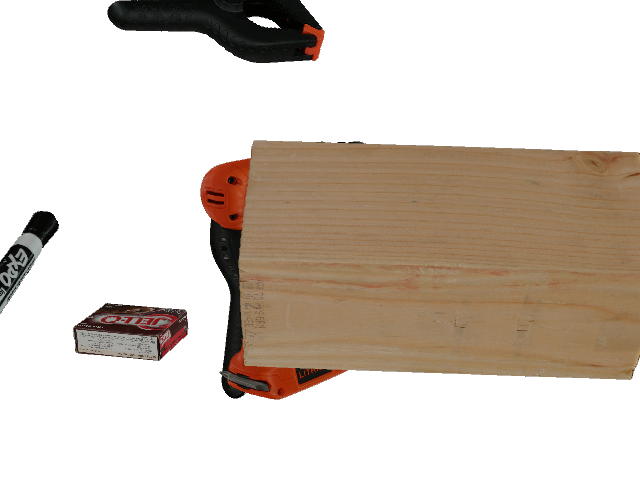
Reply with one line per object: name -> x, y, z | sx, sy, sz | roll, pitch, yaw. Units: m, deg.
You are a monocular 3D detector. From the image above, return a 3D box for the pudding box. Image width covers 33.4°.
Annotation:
pudding box -> -0.229, 0.110, 1.296 | 0.114, 0.039, 0.090 | 2, 15, 15

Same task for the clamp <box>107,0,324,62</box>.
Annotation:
clamp -> -0.077, -0.200, 0.877 | 0.171, 0.120, 0.039 | 17, -26, -5

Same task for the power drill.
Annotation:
power drill -> -0.016, 0.018, 0.837 | 0.057, 0.188, 0.184 | 9, 17, 41

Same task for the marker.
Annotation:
marker -> -0.193, 0.020, 0.663 | 0.020, 0.020, 0.121 | 0, 37, 16

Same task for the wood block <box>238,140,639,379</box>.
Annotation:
wood block -> 0.064, 0.011, 0.568 | 0.206, 0.091, 0.090 | 2, -43, 1

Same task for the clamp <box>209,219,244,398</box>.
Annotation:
clamp -> -0.056, 0.033, 1.029 | 0.036, 0.210, 0.164 | -11, 0, 32
